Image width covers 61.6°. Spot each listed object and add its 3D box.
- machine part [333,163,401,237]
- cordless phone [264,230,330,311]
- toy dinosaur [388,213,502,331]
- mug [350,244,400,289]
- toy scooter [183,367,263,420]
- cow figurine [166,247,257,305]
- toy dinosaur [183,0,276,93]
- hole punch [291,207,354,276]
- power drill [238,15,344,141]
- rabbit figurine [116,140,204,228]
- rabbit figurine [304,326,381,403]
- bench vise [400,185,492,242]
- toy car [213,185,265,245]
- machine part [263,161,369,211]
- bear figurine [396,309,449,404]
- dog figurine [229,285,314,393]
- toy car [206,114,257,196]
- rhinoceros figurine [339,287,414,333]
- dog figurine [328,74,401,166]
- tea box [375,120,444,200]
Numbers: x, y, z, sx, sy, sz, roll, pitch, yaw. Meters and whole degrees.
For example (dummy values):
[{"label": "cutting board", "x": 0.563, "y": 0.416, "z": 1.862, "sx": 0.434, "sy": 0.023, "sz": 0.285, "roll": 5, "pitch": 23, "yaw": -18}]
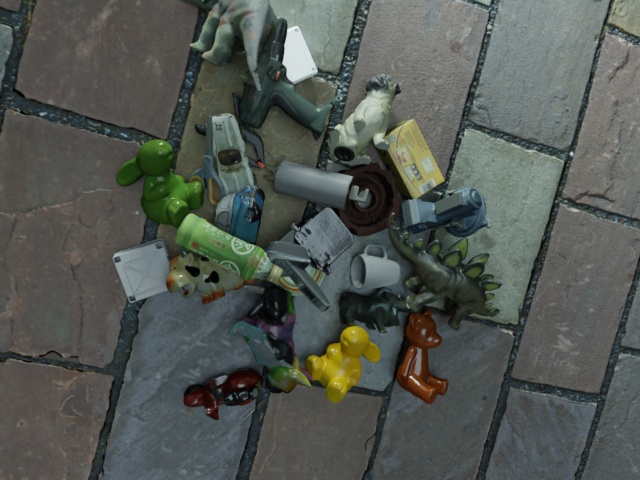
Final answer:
[{"label": "machine part", "x": 0.105, "y": -0.096, "z": 1.273, "sx": 0.179, "sy": 0.056, "sz": 0.179, "roll": -2, "pitch": 98, "yaw": -16}, {"label": "cordless phone", "x": -0.051, "y": 0.083, "z": 1.170, "sx": 0.089, "sy": 0.146, "sz": 0.184, "roll": -37, "pitch": 87, "yaw": -27}, {"label": "toy dinosaur", "x": 0.292, "y": 0.084, "z": 1.262, "sx": 0.471, "sy": 0.105, "sz": 0.198, "roll": 27, "pitch": 122, "yaw": -30}, {"label": "mug", "x": 0.137, "y": 0.066, "z": 1.294, "sx": 0.107, "sy": 0.081, "sz": 0.109, "roll": 5, "pitch": 84, "yaw": -25}, {"label": "toy scooter", "x": -0.210, "y": 0.347, "z": 1.197, "sx": 0.184, "sy": 0.135, "sz": 0.075, "roll": -11, "pitch": 98, "yaw": -15}, {"label": "cow figurine", "x": -0.241, "y": 0.069, "z": 1.149, "sx": 0.195, "sy": 0.085, "sz": 0.127, "roll": -20, "pitch": 84, "yaw": -47}, {"label": "toy dinosaur", "x": -0.152, "y": -0.424, "z": 1.042, "sx": 0.131, "sy": 0.405, "sz": 0.192, "roll": 8, "pitch": 116, "yaw": -42}, {"label": "hole punch", "x": -0.003, "y": -0.004, "z": 1.228, "sx": 0.116, "sy": 0.092, "sz": 0.142, "roll": -40, "pitch": 104, "yaw": -15}, {"label": "power drill", "x": -0.055, "y": -0.320, "z": 1.124, "sx": 0.207, "sy": 0.086, "sz": 0.232, "roll": 26, "pitch": 101, "yaw": -13}, {"label": "rabbit figurine", "x": -0.329, "y": -0.133, "z": 1.107, "sx": 0.121, "sy": 0.159, "sz": 0.170, "roll": -50, "pitch": 146, "yaw": -45}, {"label": "rabbit figurine", "x": 0.071, "y": 0.272, "z": 1.253, "sx": 0.162, "sy": 0.122, "sz": 0.173, "roll": -6, "pitch": 128, "yaw": -42}, {"label": "bench vise", "x": 0.317, "y": -0.049, "z": 1.286, "sx": 0.240, "sy": 0.223, "sz": 0.129, "roll": 11, "pitch": 54, "yaw": -39}, {"label": "toy car", "x": -0.178, "y": -0.044, "z": 1.156, "sx": 0.103, "sy": 0.109, "sz": 0.161, "roll": 9, "pitch": 133, "yaw": -5}, {"label": "machine part", "x": -0.012, "y": -0.121, "z": 1.191, "sx": 0.243, "sy": 0.079, "sz": 0.079, "roll": 15, "pitch": 92, "yaw": 11}, {"label": "bear figurine", "x": 0.263, "y": 0.279, "z": 1.324, "sx": 0.120, "sy": 0.132, "sz": 0.195, "roll": 2, "pitch": 107, "yaw": -57}, {"label": "dog figurine", "x": -0.082, "y": 0.233, "z": 1.203, "sx": 0.219, "sy": 0.108, "sz": 0.191, "roll": 43, "pitch": 87, "yaw": 2}, {"label": "toy car", "x": -0.189, "y": -0.170, "z": 1.157, "sx": 0.074, "sy": 0.056, "sz": 0.201, "roll": -9, "pitch": 115, "yaw": 7}, {"label": "rhinoceros figurine", "x": 0.137, "y": 0.167, "z": 1.308, "sx": 0.190, "sy": 0.073, "sz": 0.112, "roll": 6, "pitch": 84, "yaw": -14}, {"label": "dog figurine", "x": 0.099, "y": -0.279, "z": 1.242, "sx": 0.121, "sy": 0.172, "sz": 0.190, "roll": 44, "pitch": 47, "yaw": -33}, {"label": "tea box", "x": 0.211, "y": -0.189, "z": 1.283, "sx": 0.098, "sy": 0.068, "sz": 0.169, "roll": -31, "pitch": 102, "yaw": -10}]
